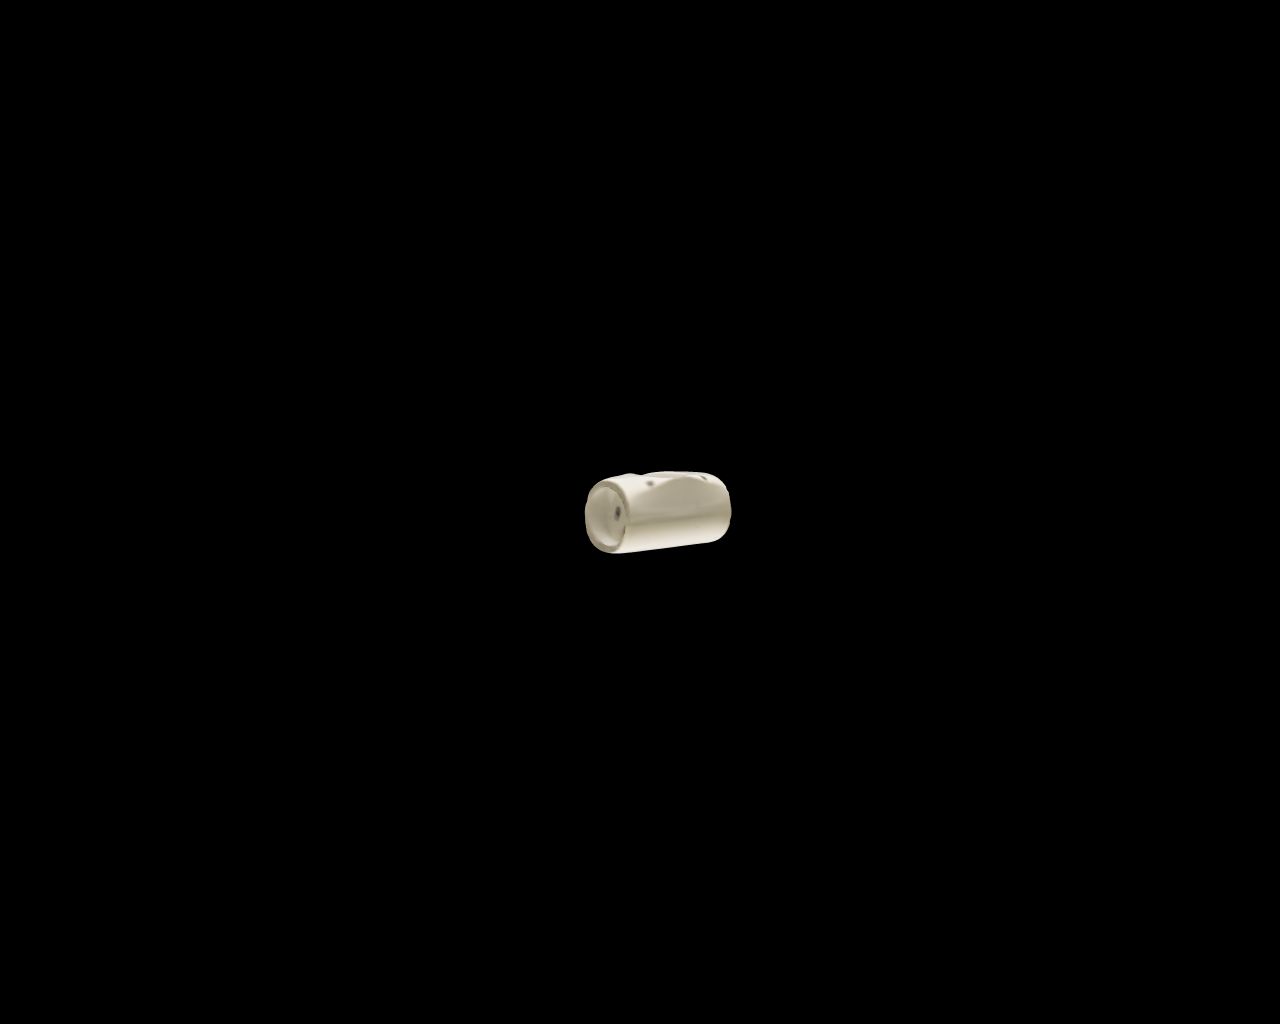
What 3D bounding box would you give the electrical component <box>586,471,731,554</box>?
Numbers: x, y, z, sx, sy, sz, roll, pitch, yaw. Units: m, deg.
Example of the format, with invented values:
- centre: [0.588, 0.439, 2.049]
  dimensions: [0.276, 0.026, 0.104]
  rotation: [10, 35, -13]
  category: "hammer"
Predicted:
- centre: [0.001, -0.003, 0.650]
  dimensions: [0.077, 0.043, 0.079]
  rotation: [-6, 10, -36]
  category: "electrical component"
